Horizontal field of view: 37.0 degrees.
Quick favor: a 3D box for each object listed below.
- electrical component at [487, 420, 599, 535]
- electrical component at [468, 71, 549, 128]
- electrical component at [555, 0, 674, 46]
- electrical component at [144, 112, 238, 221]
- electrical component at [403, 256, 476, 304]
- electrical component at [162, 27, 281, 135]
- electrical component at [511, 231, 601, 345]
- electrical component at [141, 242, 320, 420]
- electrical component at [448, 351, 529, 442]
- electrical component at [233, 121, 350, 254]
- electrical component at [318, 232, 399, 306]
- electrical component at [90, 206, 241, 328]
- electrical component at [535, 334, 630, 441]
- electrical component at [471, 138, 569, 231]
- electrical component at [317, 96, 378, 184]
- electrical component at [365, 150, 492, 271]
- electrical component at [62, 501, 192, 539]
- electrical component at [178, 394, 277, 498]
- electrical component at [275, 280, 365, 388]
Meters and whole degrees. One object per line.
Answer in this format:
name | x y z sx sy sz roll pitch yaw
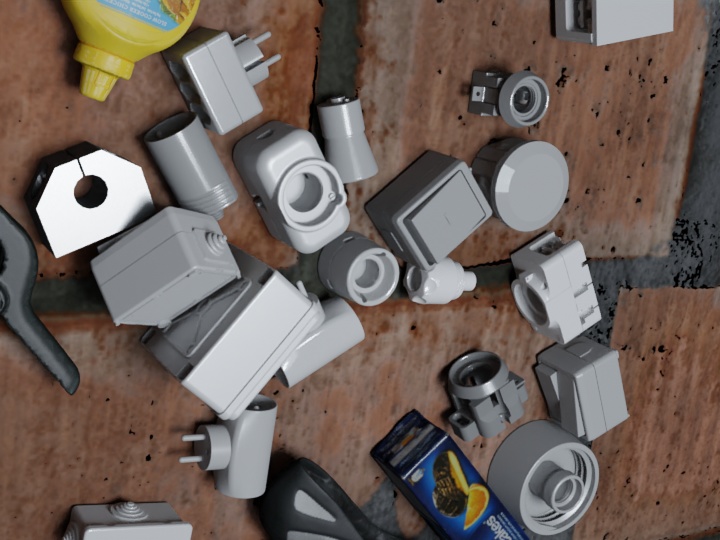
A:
electrical component | 0.188 0.210 1.069 0.108 0.060 0.108 -9 110 -28
electrical component | 0.129 -0.148 0.923 0.066 0.055 0.048 -2 106 -30
electrical component | 0.217 -0.278 0.930 0.089 0.062 0.150 -16 113 -26
electrical component | -0.124 -0.072 0.805 0.043 0.043 0.081 -35 120 -17
electrical component | 0.073 0.009 0.948 0.062 0.043 0.043 2 104 -32
electrical component | -0.094 -0.149 0.796 0.077 0.047 0.065 -34 120 -18
electrical component | 0.181 0.019 1.010 0.056 0.050 0.089 -31 119 -19
electrical component | -0.100 0.044 0.818 0.108 0.109 0.056 -50 120 -8
electrical component | 0.114 0.113 0.997 0.078 0.058 0.057 -33 122 -18
electrical component | -0.051 -0.064 0.841 0.054 0.059 0.095 -35 120 -17
electrical component | 0.000 0.000 0.899 0.055 0.047 0.055 -10 110 -28
electrical component | -0.138 -0.007 0.780 0.096 0.061 0.062 -32 163 20
electrical component | 0.218 0.121 1.057 0.061 0.062 0.096 -27 117 -21
electrical component | 0.141 -0.078 0.955 0.080 0.051 0.080 -10 110 -28
electrical component | -0.012 -0.106 0.863 0.044 0.044 0.065 -19 110 -24
electrical component | 0.065 -0.054 0.912 0.096 0.061 0.061 -41 122 -13
electrical component | -0.190 0.234 0.861 0.100 0.048 0.099 5 103 -32
electrical component | -0.110 0.144 0.882 0.079 0.043 0.077 1 105 -31
electrical component | -0.045 0.045 0.887 0.077 0.043 0.079 -32 122 -18
